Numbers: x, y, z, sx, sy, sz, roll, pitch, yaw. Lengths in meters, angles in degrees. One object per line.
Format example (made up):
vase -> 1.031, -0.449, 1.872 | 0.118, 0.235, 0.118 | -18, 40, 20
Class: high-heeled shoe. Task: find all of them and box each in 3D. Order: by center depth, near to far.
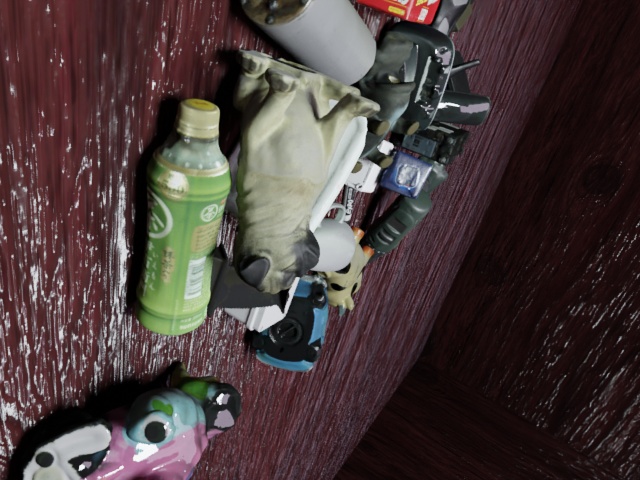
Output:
high-heeled shoe -> 0.152, -0.332, 0.791 | 0.086, 0.145, 0.248 | -79, 154, -60

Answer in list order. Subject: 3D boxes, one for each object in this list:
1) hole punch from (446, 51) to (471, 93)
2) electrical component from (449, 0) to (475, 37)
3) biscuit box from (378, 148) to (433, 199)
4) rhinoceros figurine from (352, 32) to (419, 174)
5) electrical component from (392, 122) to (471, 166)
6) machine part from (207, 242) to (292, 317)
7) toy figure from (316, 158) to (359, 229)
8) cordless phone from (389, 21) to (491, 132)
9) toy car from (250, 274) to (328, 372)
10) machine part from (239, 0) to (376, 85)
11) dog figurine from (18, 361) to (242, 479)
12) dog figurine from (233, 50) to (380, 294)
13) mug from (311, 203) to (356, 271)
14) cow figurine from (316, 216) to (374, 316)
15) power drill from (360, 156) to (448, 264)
hole punch -> 0.212, -0.274, 0.958 | 0.142, 0.092, 0.115 | -26, 106, -54
electrical component -> 0.210, -0.369, 0.871 | 0.078, 0.045, 0.102 | 42, 73, -40
biscuit box -> 0.132, -0.114, 0.883 | 0.203, 0.063, 0.059 | -79, -167, -77
rhinoceros figurine -> 0.072, -0.174, 0.700 | 0.073, 0.112, 0.190 | -12, 148, -29
electrical component -> 0.199, -0.184, 0.977 | 0.134, 0.115, 0.058 | -28, 137, -56
machine part -> -0.094, 0.050, 0.622 | 0.139, 0.039, 0.084 | 13, 101, -36
toy figure -> -0.020, -0.064, 0.645 | 0.180, 0.089, 0.082 | -62, 167, -4
cordless phone -> 0.173, -0.222, 0.764 | 0.089, 0.184, 0.146 | -103, -160, -49
toy car -> -0.041, 0.113, 0.832 | 0.103, 0.109, 0.161 | -75, 175, -75
machine part -> -0.005, -0.207, 0.513 | 0.079, 0.079, 0.243 | -64, 161, 8
dog figurine -> -0.186, 0.205, 0.579 | 0.219, 0.192, 0.108 | -126, -155, -87
dog figurine -> -0.045, -0.065, 0.503 | 0.172, 0.121, 0.190 | -108, -143, -62
mug -> -0.002, -0.002, 0.786 | 0.107, 0.081, 0.109 | -4, 125, -57
cow figurine -> 0.034, 0.054, 0.937 | 0.127, 0.086, 0.194 | -57, 157, -11
power drill -> 0.162, -0.063, 1.079 | 0.207, 0.086, 0.232 | -47, 177, -32
